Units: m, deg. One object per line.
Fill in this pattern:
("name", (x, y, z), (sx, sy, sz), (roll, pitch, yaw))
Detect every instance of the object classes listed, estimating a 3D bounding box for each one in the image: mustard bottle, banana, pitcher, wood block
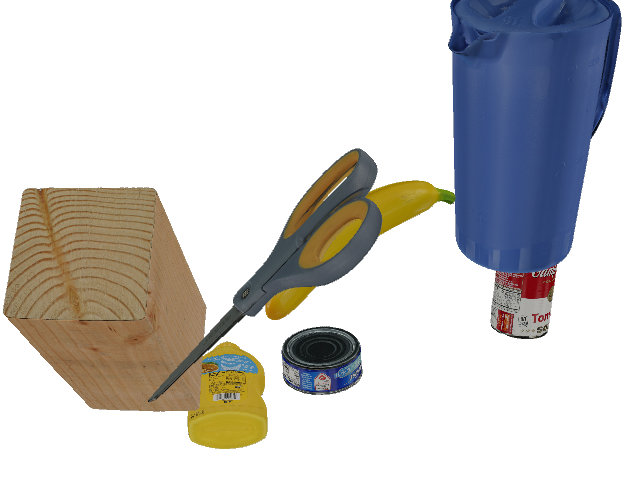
("mustard bottle", (-0.118, 0.186, 1.356), (0.096, 0.058, 0.191), (-3, 27, -3))
("banana", (0.026, 0.002, 0.920), (0.198, 0.037, 0.069), (-32, -48, 4))
("pitcher", (0.187, -0.100, 0.946), (0.149, 0.243, 0.145), (3, 32, 8))
("wood block", (-0.142, 0.050, 0.752), (0.090, 0.091, 0.206), (0, -24, 4))

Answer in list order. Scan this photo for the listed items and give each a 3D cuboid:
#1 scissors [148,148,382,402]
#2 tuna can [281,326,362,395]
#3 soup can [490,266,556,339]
("scissors", (-0.030, 0.034, 0.610), (0.016, 0.202, 0.096), (36, 5, -26))
("tuna can", (0.001, 0.126, 1.134), (0.086, 0.034, 0.086), (-3, 26, 1))
("soup can", (0.231, 0.053, 1.214), (0.068, 0.102, 0.068), (3, 19, -1))
